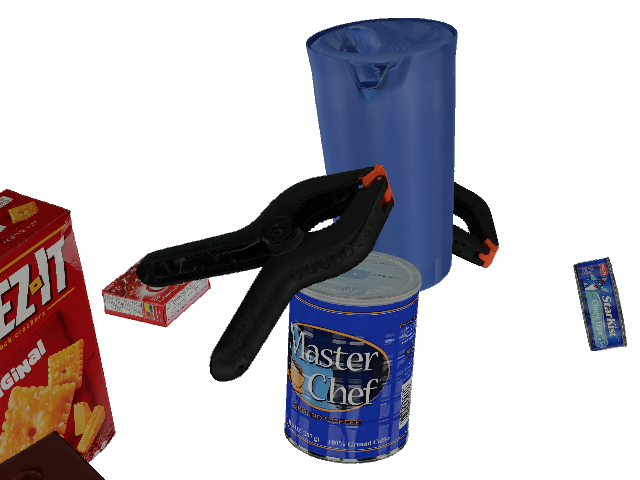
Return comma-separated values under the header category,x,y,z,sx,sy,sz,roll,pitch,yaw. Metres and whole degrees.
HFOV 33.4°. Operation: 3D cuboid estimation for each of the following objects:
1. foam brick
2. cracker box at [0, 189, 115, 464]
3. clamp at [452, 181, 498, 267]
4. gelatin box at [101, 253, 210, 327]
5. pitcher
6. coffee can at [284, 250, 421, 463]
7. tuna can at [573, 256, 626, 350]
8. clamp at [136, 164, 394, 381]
category,x,y,z,sx,sy,sz,roll,pitch,yaw
foam brick,-0.117,0.137,0.485,0.052,0.051,0.078,-31,43,-30
cracker box,-0.229,0.099,0.740,0.072,0.214,0.164,15,37,26
clamp,0.118,-0.047,1.208,0.164,0.210,0.036,-15,-38,-27
gelatin box,-0.163,0.048,1.067,0.073,0.030,0.089,11,30,23
pitcher,0.066,-0.082,0.995,0.149,0.243,0.145,-21,30,-29
coffee can,0.024,0.089,0.846,0.103,0.140,0.103,2,20,-1
tuna can,0.262,0.060,1.003,0.034,0.086,0.086,-11,-2,12
clamp,-0.022,0.015,0.660,0.171,0.120,0.039,-29,-40,-4
